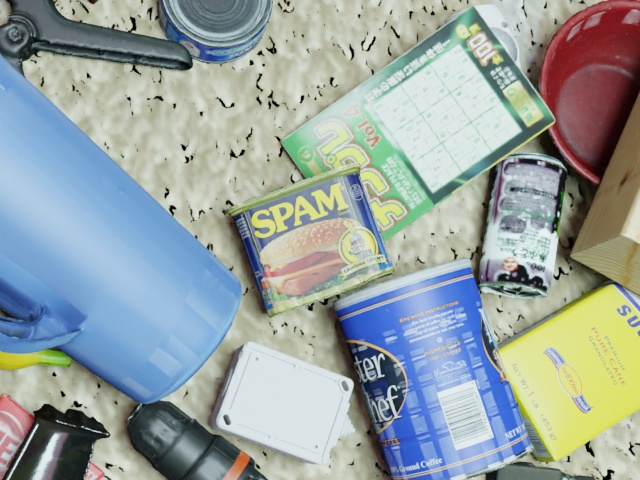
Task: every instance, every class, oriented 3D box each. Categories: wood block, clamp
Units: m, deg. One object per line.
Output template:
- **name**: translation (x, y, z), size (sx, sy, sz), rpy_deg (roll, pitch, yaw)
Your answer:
- **wood block**: translation (0.272, -0.065, 0.769), size (0.090, 0.091, 0.206), rpy_deg (28, 76, -5)
- **clamp**: translation (-0.220, -0.132, 0.766), size (0.210, 0.036, 0.164), rpy_deg (36, 76, -5)

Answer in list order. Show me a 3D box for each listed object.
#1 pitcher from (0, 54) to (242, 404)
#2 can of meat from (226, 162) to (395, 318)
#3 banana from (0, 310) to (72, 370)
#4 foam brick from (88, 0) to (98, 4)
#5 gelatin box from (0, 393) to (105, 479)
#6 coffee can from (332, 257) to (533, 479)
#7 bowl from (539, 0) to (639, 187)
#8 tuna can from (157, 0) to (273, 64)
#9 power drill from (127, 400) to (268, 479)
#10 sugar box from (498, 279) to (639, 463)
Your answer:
- **pitcher**: translation (-0.173, 0.002, 0.681), size (0.242, 0.145, 0.149), rpy_deg (41, 81, -16)
- **can of meat**: translation (-0.005, 0.001, 0.767), size (0.102, 0.057, 0.084), rpy_deg (-20, 87, 3)
- **banana**: translation (-0.244, 0.012, 0.737), size (0.069, 0.037, 0.198), rpy_deg (-24, 86, -34)
- **foam brick**: translation (-0.158, -0.224, 0.788), size (0.053, 0.051, 0.078), rpy_deg (46, 74, -2)
- **gelatin box**: translation (-0.202, 0.158, 0.718), size (0.089, 0.030, 0.073), rpy_deg (40, 75, -3)
- **coffee can**: translation (0.078, 0.094, 0.751), size (0.102, 0.103, 0.140), rpy_deg (-17, 84, -14)
- **bowl**: translation (0.239, -0.105, 0.846), size (0.162, 0.055, 0.162), rpy_deg (2, 79, -11)
- **tuna can**: translation (-0.079, -0.179, 0.805), size (0.086, 0.034, 0.086), rpy_deg (2, 79, -11)
- **power drill**: translation (-0.098, 0.225, 0.713), size (0.184, 0.057, 0.187), rpy_deg (40, 75, -2)
- **sugar box**: translation (0.218, 0.086, 0.811), size (0.176, 0.048, 0.093), rpy_deg (-29, 86, -14)
